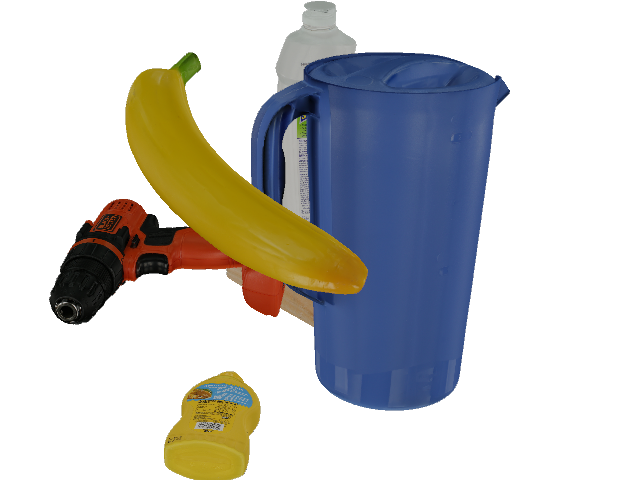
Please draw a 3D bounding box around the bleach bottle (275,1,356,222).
[{"bbox_3d":[0.008,-0.106,1.036,0.102,0.251,0.068,-8,30,-14],"label":"bleach bottle"}]

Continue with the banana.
[{"bbox_3d":[-0.053,-0.036,0.557,0.069,0.198,0.037,-25,-34,-18],"label":"banana"}]

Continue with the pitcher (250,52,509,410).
[{"bbox_3d":[0.042,-0.006,0.753,0.149,0.243,0.144,8,21,18],"label":"pitcher"}]

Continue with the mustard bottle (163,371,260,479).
[{"bbox_3d":[-0.123,0.213,1.292,0.096,0.058,0.191,4,24,4],"label":"mustard bottle"}]

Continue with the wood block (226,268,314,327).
[{"bbox_3d":[-0.015,0.029,1.230,0.090,0.090,0.206,-7,20,-36],"label":"wood block"}]

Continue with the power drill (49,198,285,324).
[{"bbox_3d":[-0.124,0.021,0.918,0.187,0.057,0.184,6,28,4],"label":"power drill"}]
